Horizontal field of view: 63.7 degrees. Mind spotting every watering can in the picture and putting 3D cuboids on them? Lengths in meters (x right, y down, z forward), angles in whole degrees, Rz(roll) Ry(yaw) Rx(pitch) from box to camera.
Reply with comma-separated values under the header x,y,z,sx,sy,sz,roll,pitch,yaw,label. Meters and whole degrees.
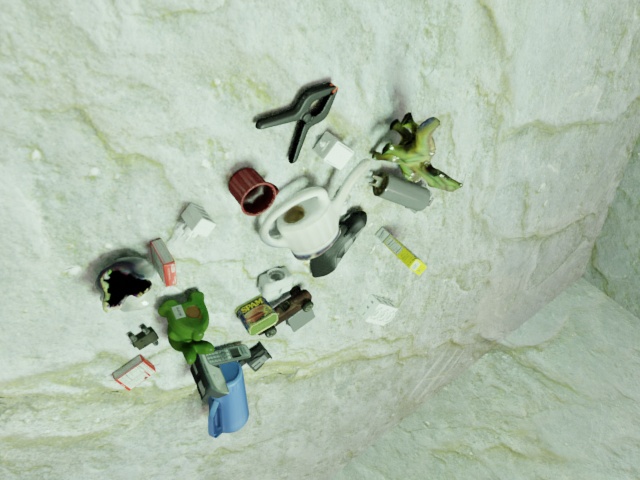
x,y,z,sx,sy,sz,roll,pitch,yaw,label
0.004,-0.070,1.382,0.349,0.106,0.219,-30,143,-6,watering can

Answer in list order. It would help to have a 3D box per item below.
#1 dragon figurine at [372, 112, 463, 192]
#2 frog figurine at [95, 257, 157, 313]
x,y,z,sx,sy,sz,roll,pitch,yaw,label
0.285,-0.215,1.367,0.241,0.411,0.123,34,85,-15,dragon figurine
-0.430,0.102,1.173,0.138,0.123,0.159,-49,180,-6,frog figurine
